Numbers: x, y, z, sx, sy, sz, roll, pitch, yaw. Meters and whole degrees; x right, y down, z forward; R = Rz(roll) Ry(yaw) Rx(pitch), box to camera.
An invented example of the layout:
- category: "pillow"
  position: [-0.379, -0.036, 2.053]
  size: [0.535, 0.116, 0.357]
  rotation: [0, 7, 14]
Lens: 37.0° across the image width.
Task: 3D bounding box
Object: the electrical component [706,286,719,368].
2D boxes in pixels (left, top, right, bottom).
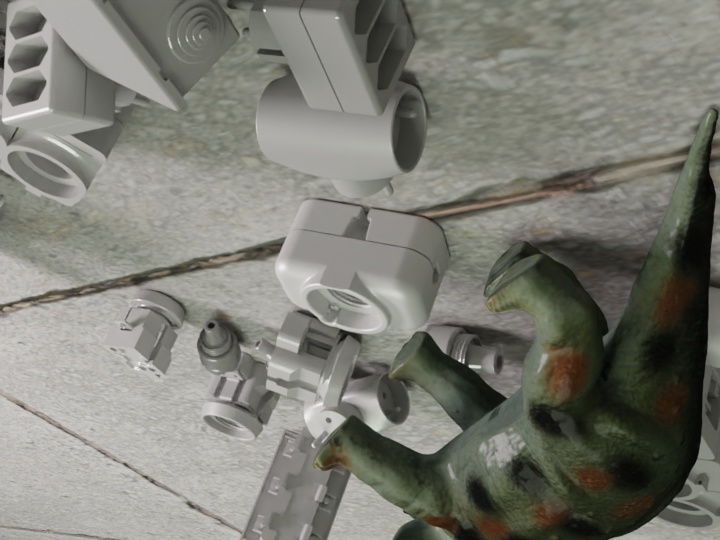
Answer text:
- category: "electrical component"
  position: [0.202, 0.033, 0.592]
  size: [0.062, 0.043, 0.043]
  rotation: [14, 153, 11]

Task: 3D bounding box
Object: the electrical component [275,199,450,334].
- category: "electrical component"
  position: [0.000, 0.000, 0.661]
  size: [0.095, 0.059, 0.053]
  rotation: [11, 151, 21]

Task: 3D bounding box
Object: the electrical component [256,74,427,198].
- category: "electrical component"
  position: [-0.004, -0.064, 0.562]
  size: [0.077, 0.043, 0.079]
  rotation: [8, 150, 26]

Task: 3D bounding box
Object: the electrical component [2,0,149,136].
- category: "electrical component"
  position: [-0.144, -0.106, 0.574]
  size: [0.047, 0.065, 0.077]
  rotation: [-3, 173, 41]

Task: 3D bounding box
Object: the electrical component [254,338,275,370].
- category: "electrical component"
  position: [-0.060, 0.076, 0.876]
  size: [0.061, 0.035, 0.035]
  rotation: [38, 149, -26]

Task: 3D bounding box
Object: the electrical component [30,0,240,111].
- category: "electrical component"
  position: [-0.112, -0.128, 0.488]
  size: [0.100, 0.048, 0.099]
  rotation: [29, 163, 42]

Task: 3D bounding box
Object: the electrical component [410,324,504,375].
- category: "electrical component"
  position: [0.067, 0.061, 0.742]
  size: [0.062, 0.043, 0.043]
  rotation: [4, 148, 29]

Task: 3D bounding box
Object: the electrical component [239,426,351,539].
- category: "electrical component"
  position: [-0.058, 0.218, 1.042]
  size: [0.079, 0.121, 0.063]
  rotation: [20, 151, 3]

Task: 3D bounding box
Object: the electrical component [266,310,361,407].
- category: "electrical component"
  position: [-0.035, 0.070, 0.819]
  size: [0.057, 0.058, 0.078]
  rotation: [20, 144, 5]

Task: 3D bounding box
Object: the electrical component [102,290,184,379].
- category: "electrical component"
  position: [-0.176, 0.050, 0.889]
  size: [0.048, 0.055, 0.066]
  rotation: [3, 148, 32]

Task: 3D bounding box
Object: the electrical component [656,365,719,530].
- category: "electrical component"
  position: [0.205, 0.114, 0.719]
  size: [0.089, 0.061, 0.150]
  rotation: [0, 146, 36]

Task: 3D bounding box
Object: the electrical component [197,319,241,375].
- category: "electrical component"
  position: [-0.119, 0.061, 0.891]
  size: [0.035, 0.035, 0.061]
  rotation: [16, 150, 12]

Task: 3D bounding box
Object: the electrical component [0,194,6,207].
- category: "electrical component"
  position: [-0.287, -0.070, 0.764]
  size: [0.040, 0.040, 0.078]
  rotation: [-8, 141, 45]

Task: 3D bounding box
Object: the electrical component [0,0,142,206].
- category: "electrical component"
  position: [-0.214, -0.105, 0.622]
  size: [0.150, 0.061, 0.089]
  rotation: [30, 152, -17]

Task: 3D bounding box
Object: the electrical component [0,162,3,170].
- category: "electrical component"
  position: [-0.227, -0.082, 0.700]
  size: [0.046, 0.040, 0.040]
  rotation: [10, 152, 12]

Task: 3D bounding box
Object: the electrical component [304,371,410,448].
- category: "electrical component"
  position: [-0.011, 0.119, 0.856]
  size: [0.077, 0.079, 0.044]
  rotation: [-19, 103, 35]

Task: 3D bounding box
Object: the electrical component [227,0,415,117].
- category: "electrical component"
  position: [-0.024, -0.111, 0.487]
  size: [0.077, 0.047, 0.065]
  rotation: [11, 152, 25]

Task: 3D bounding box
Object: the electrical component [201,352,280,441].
- category: "electrical component"
  position: [-0.106, 0.115, 0.958]
  size: [0.058, 0.057, 0.078]
  rotation: [8, 150, 25]
